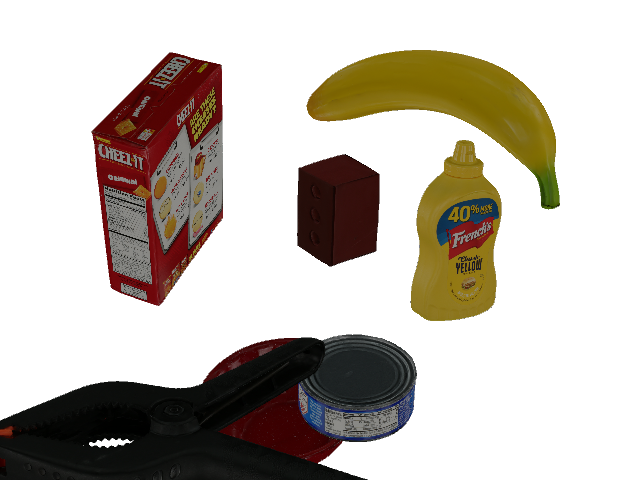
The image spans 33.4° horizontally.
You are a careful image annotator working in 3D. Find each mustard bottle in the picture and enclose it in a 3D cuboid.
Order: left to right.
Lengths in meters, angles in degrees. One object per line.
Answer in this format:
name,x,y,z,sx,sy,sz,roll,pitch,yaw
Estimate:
mustard bottle,0.148,-0.013,1.140,0.096,0.192,0.058,-8,23,-25

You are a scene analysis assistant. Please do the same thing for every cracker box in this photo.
cracker box,-0.167,-0.065,1.131,0.072,0.214,0.164,16,43,15

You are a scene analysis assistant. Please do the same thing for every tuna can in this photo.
tuna can,0.026,0.106,0.769,0.086,0.034,0.086,0,31,0

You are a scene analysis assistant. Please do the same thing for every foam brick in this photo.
foam brick,0.015,-0.027,0.928,0.051,0.078,0.053,-16,30,-31

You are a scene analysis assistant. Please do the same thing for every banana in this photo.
banana,0.070,-0.083,0.655,0.198,0.069,0.037,26,6,39

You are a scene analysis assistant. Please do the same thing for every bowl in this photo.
bowl,-0.034,0.167,1.015,0.162,0.055,0.162,-5,37,3

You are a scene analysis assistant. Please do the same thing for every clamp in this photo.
clamp,-0.075,0.101,0.582,0.210,0.036,0.164,0,24,-6
